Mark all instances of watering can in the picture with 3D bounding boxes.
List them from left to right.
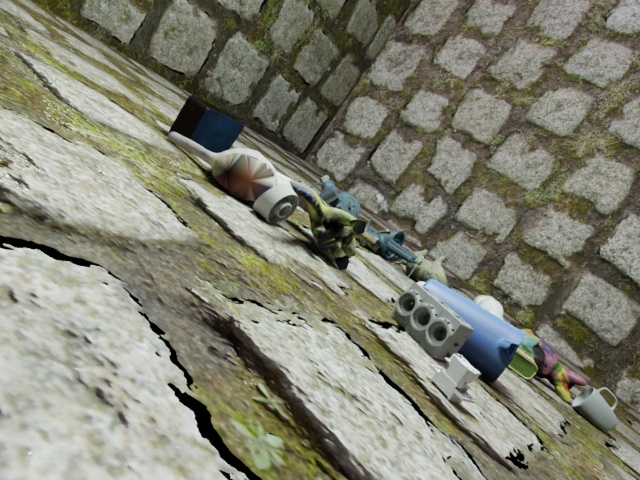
[{"bbox_3d":[-0.222,-0.183,1.269,0.347,0.103,0.227,19,12,-10],"label":"watering can"}]

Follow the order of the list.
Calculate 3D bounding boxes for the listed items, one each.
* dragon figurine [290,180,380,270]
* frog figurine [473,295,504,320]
[{"bbox_3d":[0.004,-0.063,1.254,0.403,0.122,0.247,50,-2,-41],"label":"dragon figurine"},{"bbox_3d":[0.616,0.269,1.848,0.136,0.123,0.160,53,-7,-12],"label":"frog figurine"}]
